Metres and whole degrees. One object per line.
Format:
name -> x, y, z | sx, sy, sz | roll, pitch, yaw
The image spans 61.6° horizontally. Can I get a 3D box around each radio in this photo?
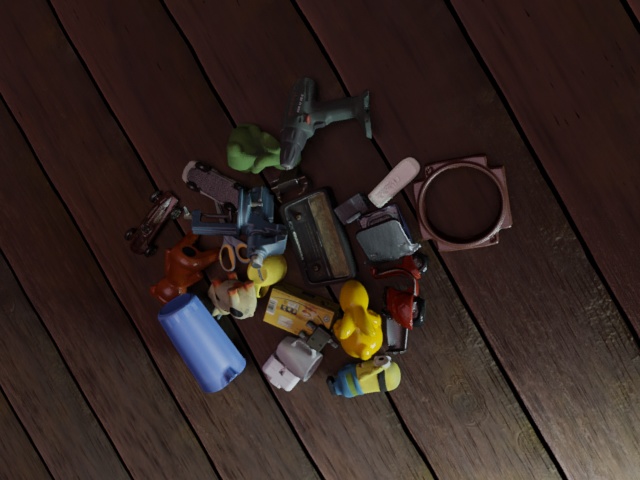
radio -> -0.003, -0.004, 1.300 | 0.131, 0.073, 0.229 | -17, 94, 18

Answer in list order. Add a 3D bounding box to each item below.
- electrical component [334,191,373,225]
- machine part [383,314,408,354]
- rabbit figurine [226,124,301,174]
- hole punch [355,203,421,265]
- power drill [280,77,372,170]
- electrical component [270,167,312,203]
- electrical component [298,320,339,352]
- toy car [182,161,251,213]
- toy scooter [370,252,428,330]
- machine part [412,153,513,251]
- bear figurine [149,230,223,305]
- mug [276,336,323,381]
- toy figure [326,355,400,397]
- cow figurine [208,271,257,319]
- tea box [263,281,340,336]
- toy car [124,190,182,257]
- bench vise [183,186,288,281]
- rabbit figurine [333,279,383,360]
electrical component -> 0.074, -0.071, 1.243 | 0.075, 0.119, 0.047 | -34, 90, 21
machine part -> 0.191, 0.208, 1.298 | 0.084, 0.039, 0.138 | 6, 94, 11
rabbit figurine -> -0.128, -0.215, 1.274 | 0.170, 0.159, 0.121 | 9, 93, -1
hole punch -> 0.151, -0.013, 1.258 | 0.142, 0.092, 0.115 | -22, 120, 16
power drill -> 0.014, -0.263, 1.214 | 0.207, 0.086, 0.232 | -4, 67, 13
electrical component -> -0.072, -0.134, 1.301 | 0.102, 0.078, 0.045 | -21, 121, 13
electrical component -> -0.003, 0.239, 1.300 | 0.094, 0.021, 0.063 | 37, 109, 4
toy car -> -0.258, -0.133, 1.363 | 0.202, 0.056, 0.073 | 29, 100, 8
toy scooter -> 0.181, 0.115, 1.255 | 0.135, 0.075, 0.184 | 2, 76, 13
machine part -> 0.313, -0.082, 1.188 | 0.202, 0.087, 0.200 | -9, 97, 16
bear figurine -> -0.359, 0.090, 1.417 | 0.120, 0.132, 0.195 | 35, 126, 9
mug -> -0.056, 0.288, 1.358 | 0.107, 0.081, 0.109 | 32, 137, 17
toy figure -> 0.109, 0.341, 1.327 | 0.180, 0.082, 0.089 | -22, 112, 12
cow figurine -> -0.224, 0.149, 1.357 | 0.195, 0.085, 0.127 | 14, 119, 53
tea box -> -0.046, 0.182, 1.349 | 0.170, 0.068, 0.098 | 22, 107, 10
toy car -> -0.449, -0.043, 1.438 | 0.089, 0.053, 0.202 | 43, 109, 9
bench vise -> -0.198, -0.031, 1.255 | 0.241, 0.128, 0.223 | 3, 68, -7
rabbit figurine -> 0.079, 0.182, 1.251 | 0.122, 0.162, 0.173 | -5, 107, 9
